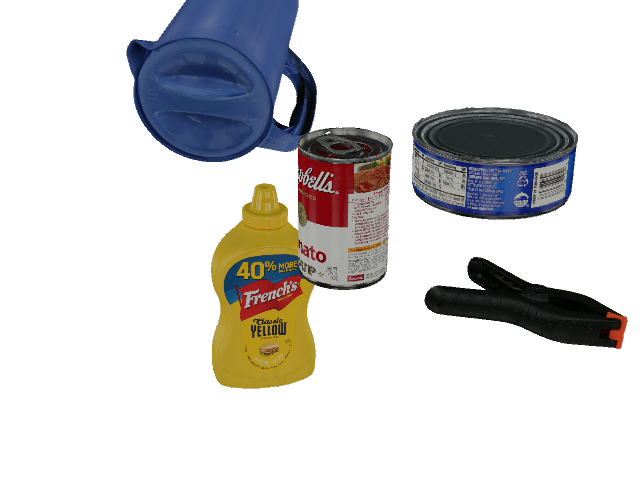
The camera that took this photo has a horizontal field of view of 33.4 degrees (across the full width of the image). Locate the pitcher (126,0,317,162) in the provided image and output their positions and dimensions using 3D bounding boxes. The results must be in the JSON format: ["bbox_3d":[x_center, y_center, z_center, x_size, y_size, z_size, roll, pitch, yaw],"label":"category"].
[{"bbox_3d":[-0.083,-0.191,1.074,0.145,0.149,0.242,-7,36,16],"label":"pitcher"}]

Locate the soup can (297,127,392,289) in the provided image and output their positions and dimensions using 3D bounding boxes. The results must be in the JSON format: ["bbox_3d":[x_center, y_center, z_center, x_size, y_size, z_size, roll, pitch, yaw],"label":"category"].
[{"bbox_3d":[0.017,-0.024,0.777,0.068,0.102,0.068,0,25,0],"label":"soup can"}]

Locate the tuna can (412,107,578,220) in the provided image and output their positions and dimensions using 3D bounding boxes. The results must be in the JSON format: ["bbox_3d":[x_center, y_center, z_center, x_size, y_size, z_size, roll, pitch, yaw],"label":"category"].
[{"bbox_3d":[0.091,-0.042,0.564,0.086,0.034,0.086,0,24,0],"label":"tuna can"}]

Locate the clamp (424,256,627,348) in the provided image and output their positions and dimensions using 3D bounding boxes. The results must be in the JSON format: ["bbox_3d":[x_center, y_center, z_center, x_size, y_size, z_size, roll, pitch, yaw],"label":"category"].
[{"bbox_3d":[0.189,0.055,0.960,0.171,0.039,0.120,16,27,16],"label":"clamp"}]

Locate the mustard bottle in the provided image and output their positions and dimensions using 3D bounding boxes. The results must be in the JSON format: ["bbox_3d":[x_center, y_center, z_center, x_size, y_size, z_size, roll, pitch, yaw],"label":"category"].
[{"bbox_3d":[-0.051,0.040,0.976,0.096,0.192,0.058,-3,24,-12],"label":"mustard bottle"}]
